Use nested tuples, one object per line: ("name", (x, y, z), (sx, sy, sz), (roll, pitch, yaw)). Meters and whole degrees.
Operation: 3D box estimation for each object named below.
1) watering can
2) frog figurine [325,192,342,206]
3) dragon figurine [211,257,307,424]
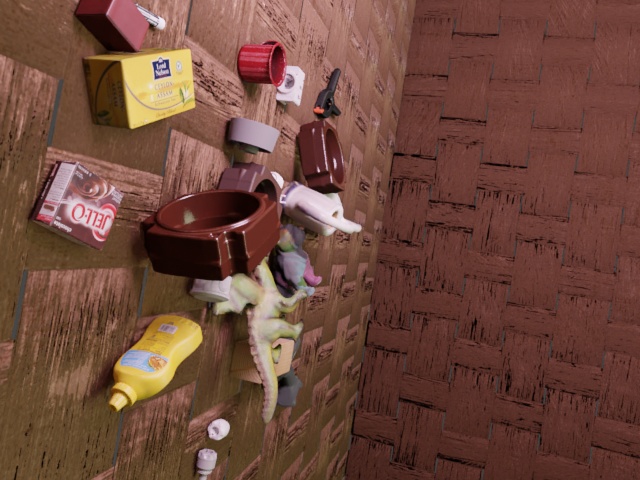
("watering can", (0.005, -0.075, 1.482), (0.104, 0.225, 0.347), (-62, 166, 5))
("frog figurine", (0.010, -0.112, 1.652), (0.139, 0.123, 0.157), (-57, 169, -12))
("dragon figurine", (-0.158, 0.182, 1.190), (0.240, 0.120, 0.420), (35, 44, -29))
